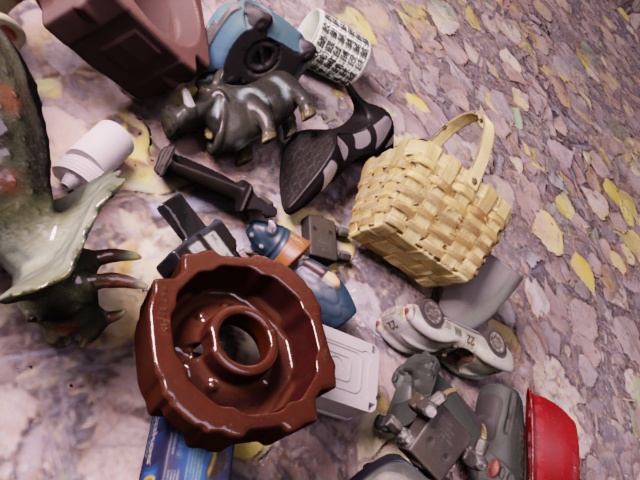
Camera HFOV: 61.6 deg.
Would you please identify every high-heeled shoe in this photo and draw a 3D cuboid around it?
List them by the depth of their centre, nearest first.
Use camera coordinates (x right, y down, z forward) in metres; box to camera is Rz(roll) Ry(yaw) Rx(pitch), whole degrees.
[{"bbox_3d":[0.031,-0.102,0.742,0.145,0.086,0.249,52,57,-43],"label":"high-heeled shoe"}]

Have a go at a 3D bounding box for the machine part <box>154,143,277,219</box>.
[{"bbox_3d":[-0.113,-0.062,0.594,0.139,0.039,0.084,25,11,-15],"label":"machine part"}]

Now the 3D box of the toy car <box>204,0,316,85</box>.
[{"bbox_3d":[-0.088,-0.258,0.697,0.161,0.109,0.103,1,48,-47],"label":"toy car"}]

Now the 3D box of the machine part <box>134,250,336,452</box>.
[{"bbox_3d":[-0.072,0.092,0.462,0.179,0.056,0.179,21,45,-23],"label":"machine part"}]

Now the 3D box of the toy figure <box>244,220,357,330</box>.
[{"bbox_3d":[-0.024,0.036,0.609,0.154,0.064,0.058,50,10,1],"label":"toy figure"}]

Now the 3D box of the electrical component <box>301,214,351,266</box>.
[{"bbox_3d":[-0.001,-0.002,0.674,0.094,0.021,0.063,14,58,-31],"label":"electrical component"}]

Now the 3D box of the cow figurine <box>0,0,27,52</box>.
[{"bbox_3d":[-0.333,-0.215,0.481,0.127,0.085,0.195,-39,77,-1],"label":"cow figurine"}]

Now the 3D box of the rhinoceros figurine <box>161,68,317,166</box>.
[{"bbox_3d":[-0.094,-0.154,0.638,0.190,0.073,0.112,-29,92,-34],"label":"rhinoceros figurine"}]

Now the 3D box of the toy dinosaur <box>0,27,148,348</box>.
[{"bbox_3d":[-0.271,-0.093,0.393,0.192,0.131,0.404,-23,94,-14],"label":"toy dinosaur"}]

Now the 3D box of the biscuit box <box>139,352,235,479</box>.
[{"bbox_3d":[-0.114,0.200,0.448,0.059,0.063,0.203,22,54,-26],"label":"biscuit box"}]

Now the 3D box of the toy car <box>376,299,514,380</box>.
[{"bbox_3d":[0.163,0.131,0.691,0.201,0.073,0.056,25,53,-25],"label":"toy car"}]

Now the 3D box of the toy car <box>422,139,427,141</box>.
[{"bbox_3d":[0.189,-0.074,0.842,0.202,0.053,0.089,52,43,-1],"label":"toy car"}]

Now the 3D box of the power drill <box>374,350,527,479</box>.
[{"bbox_3d":[0.165,0.246,0.629,0.207,0.086,0.232,38,49,-10],"label":"power drill"}]

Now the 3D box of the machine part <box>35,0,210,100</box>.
[{"bbox_3d":[-0.209,-0.266,0.559,0.200,0.087,0.201,36,39,-60],"label":"machine part"}]

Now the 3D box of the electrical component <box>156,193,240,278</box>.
[{"bbox_3d":[-0.126,0.015,0.550,0.119,0.048,0.075,49,46,-5],"label":"electrical component"}]

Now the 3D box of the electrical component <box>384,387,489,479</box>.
[{"bbox_3d":[0.124,0.198,0.547,0.078,0.045,0.102,-39,96,-26],"label":"electrical component"}]

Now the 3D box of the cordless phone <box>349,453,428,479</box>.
[{"bbox_3d":[0.057,0.316,0.506,0.146,0.089,0.184,49,51,-6],"label":"cordless phone"}]

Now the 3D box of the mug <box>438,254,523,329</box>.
[{"bbox_3d":[0.210,0.066,0.753,0.080,0.110,0.107,34,93,-27],"label":"mug"}]
